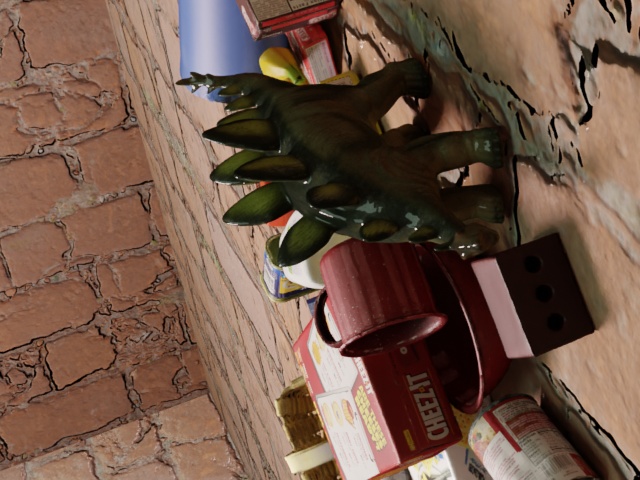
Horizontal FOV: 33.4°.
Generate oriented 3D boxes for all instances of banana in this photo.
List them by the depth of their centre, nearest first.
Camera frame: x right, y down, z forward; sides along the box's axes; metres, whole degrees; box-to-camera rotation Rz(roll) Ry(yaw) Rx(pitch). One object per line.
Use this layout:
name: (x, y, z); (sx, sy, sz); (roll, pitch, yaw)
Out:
banana: (-0.031, -0.166, 1.141); (0.069, 0.037, 0.197); (62, -176, 10)

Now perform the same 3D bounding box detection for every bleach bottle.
bleach bottle: (-0.008, 0.001, 1.189); (0.251, 0.068, 0.102); (180, 90, -80)

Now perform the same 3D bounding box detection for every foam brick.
foam brick: (0.153, 0.041, 0.773); (0.051, 0.053, 0.078); (142, 107, -76)

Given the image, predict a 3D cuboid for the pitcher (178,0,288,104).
pitcher: (-0.098, -0.287, 1.199); (0.149, 0.144, 0.243); (48, 153, 31)

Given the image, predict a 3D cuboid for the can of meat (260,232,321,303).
can of meat: (-0.024, 0.027, 1.363); (0.084, 0.102, 0.057); (97, 150, -58)

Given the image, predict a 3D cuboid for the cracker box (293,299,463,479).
cracker box: (0.049, 0.140, 1.016); (0.214, 0.072, 0.164); (120, 131, -67)

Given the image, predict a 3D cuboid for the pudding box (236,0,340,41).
pudding box: (-0.042, -0.261, 1.056); (0.039, 0.090, 0.113); (110, 139, -68)

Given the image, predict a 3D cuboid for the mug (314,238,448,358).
mug: (0.040, 0.048, 0.884); (0.117, 0.093, 0.081); (-33, 66, 36)

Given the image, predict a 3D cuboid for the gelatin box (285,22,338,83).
gelatin box: (-0.012, -0.204, 1.107); (0.073, 0.030, 0.089); (63, 178, 29)

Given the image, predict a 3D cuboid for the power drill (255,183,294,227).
power drill: (-0.046, -0.092, 1.329); (0.188, 0.057, 0.184); (101, 163, -62)

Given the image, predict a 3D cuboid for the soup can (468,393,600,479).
soup can: (0.173, 0.181, 0.856); (0.102, 0.068, 0.068); (-126, 21, -49)

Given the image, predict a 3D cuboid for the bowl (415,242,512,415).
bowl: (0.123, 0.065, 0.918); (0.162, 0.055, 0.162); (161, 90, -77)

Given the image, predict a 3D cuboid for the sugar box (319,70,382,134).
sugar box: (0.021, -0.101, 1.125); (0.176, 0.048, 0.093); (123, 127, -72)
